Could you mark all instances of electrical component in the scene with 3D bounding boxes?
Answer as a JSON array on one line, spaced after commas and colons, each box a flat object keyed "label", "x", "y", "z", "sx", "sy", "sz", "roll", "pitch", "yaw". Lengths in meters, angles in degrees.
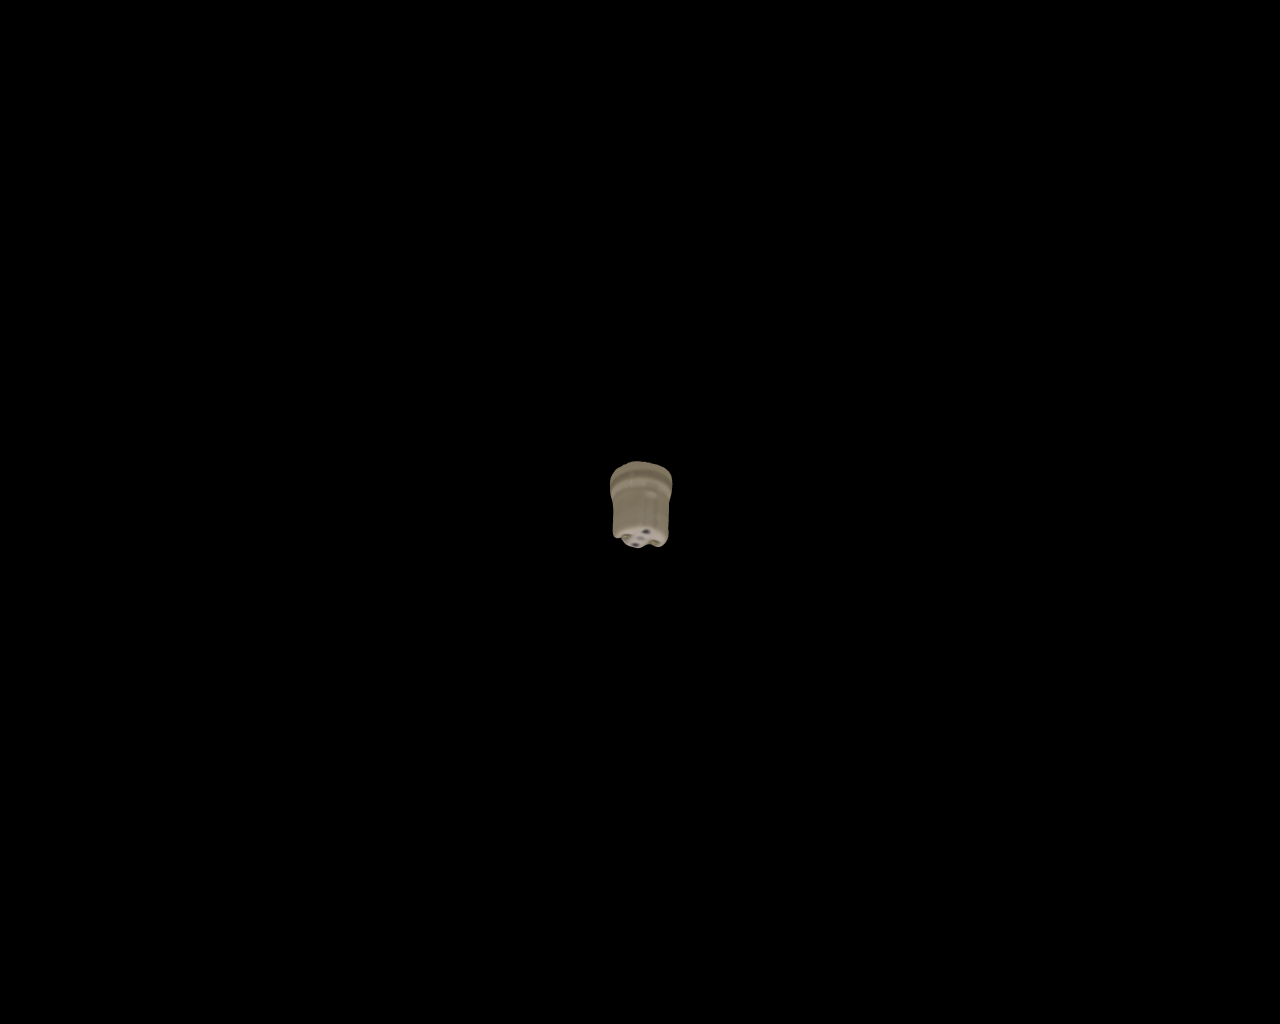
[{"label": "electrical component", "x": 0.001, "y": -0.003, "z": 0.650, "sx": 0.040, "sy": 0.046, "sz": 0.040, "roll": 0, "pitch": -33, "yaw": 0}]
